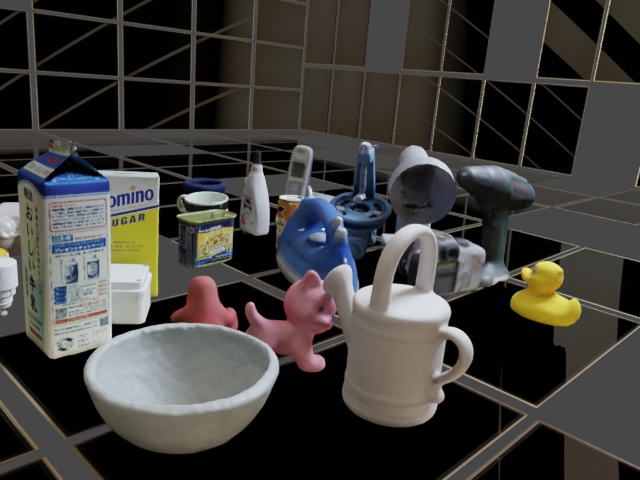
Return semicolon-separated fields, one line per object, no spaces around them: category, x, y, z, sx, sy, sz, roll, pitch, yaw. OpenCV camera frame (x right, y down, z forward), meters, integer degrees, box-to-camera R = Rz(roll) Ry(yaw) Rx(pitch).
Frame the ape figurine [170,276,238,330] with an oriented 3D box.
ape figurine;-0.136;0.086;0.675;0.078;0.092;0.076;4;16;-3

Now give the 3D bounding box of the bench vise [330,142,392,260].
bench vise;0.073;-0.088;1.124;0.121;0.220;0.207;3;16;-8

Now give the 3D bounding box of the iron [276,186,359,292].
iron;0.008;0.003;0.924;0.119;0.141;0.257;-1;17;-19

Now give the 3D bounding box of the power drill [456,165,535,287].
power drill;0.300;-0.030;1.009;0.075;0.208;0.230;19;21;41

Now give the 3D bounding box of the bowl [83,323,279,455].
bowl;-0.123;0.141;0.516;0.167;0.075;0.167;5;16;-1

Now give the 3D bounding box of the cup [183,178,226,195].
cup;-0.247;-0.083;1.239;0.091;0.095;0.118;6;16;2

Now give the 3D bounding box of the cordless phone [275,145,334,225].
cordless phone;-0.015;-0.101;1.207;0.147;0.185;0.094;13;18;26

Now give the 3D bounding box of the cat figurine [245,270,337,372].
cat figurine;-0.031;0.088;0.653;0.128;0.118;0.067;-4;18;-30

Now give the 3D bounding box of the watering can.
watering can;0.074;0.077;0.583;0.172;0.194;0.101;11;17;20

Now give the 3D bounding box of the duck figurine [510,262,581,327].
duck figurine;0.346;0.077;0.869;0.078;0.086;0.104;-8;20;-39

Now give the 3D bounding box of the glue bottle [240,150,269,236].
glue bottle;-0.135;-0.100;1.190;0.037;0.173;0.077;-8;20;-39

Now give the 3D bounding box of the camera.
camera;0.185;0.027;0.971;0.144;0.101;0.136;-6;19;-33

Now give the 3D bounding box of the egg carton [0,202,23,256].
egg carton;-0.509;-0.021;0.984;0.107;0.069;0.150;0;16;-19

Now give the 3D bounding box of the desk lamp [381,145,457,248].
desk lamp;0.177;-0.066;1.091;0.118;0.213;0.203;4;16;-2
